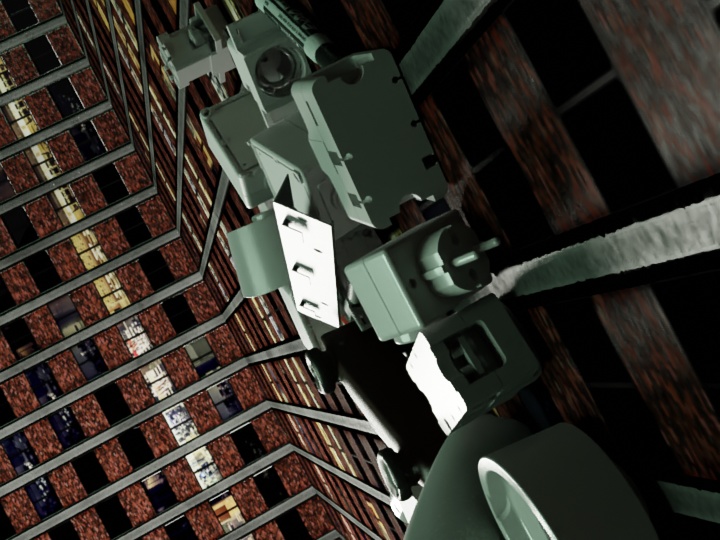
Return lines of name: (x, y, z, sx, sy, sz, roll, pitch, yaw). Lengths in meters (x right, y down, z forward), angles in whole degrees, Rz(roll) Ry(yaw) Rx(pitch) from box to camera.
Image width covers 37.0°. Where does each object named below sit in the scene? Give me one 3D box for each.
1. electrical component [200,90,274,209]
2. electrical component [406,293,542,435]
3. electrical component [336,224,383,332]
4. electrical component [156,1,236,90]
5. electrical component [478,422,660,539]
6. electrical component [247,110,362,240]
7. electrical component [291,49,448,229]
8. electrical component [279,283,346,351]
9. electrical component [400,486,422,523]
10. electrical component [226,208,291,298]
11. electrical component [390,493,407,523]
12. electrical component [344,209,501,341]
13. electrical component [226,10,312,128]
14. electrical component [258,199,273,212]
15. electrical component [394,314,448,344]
electrical component: (-0.094, -0.110, 0.932, 0.096, 0.062, 0.061, 56, 167, 26)
electrical component: (0.067, 0.054, 0.621, 0.050, 0.056, 0.089, 59, 168, 14)
electrical component: (0.000, 0.000, 0.828, 0.081, 0.042, 0.063, 57, 164, 21)
electrical component: (-0.144, -0.195, 0.953, 0.042, 0.064, 0.081, 59, 168, 12)
electrical component: (0.117, 0.132, 0.570, 0.108, 0.060, 0.108, 58, 168, 20)
electrical component: (-0.023, -0.067, 0.739, 0.096, 0.061, 0.061, 36, 154, 52)
electrical component: (0.004, -0.075, 0.613, 0.089, 0.050, 0.056, 65, 168, -15)
electrical component: (-0.035, 0.025, 0.987, 0.061, 0.062, 0.096, 40, 155, 61)
electrical component: (0.083, 0.217, 0.913, 0.089, 0.062, 0.150, 41, 156, 61)
electrical component: (-0.063, -0.022, 0.915, 0.099, 0.099, 0.064, 172, 77, -78)
electrical component: (0.058, 0.215, 1.042, 0.055, 0.055, 0.047, 58, 164, 21)
electrical component: (0.044, -0.002, 0.587, 0.077, 0.066, 0.047, -23, 95, 50)
electrical component: (-0.065, -0.147, 0.768, 0.064, 0.042, 0.081, 46, 160, 59)
electrical component: (-0.079, -0.024, 1.036, 0.052, 0.074, 0.138, 54, 166, 37)
electrical component: (0.035, 0.022, 0.733, 0.040, 0.040, 0.046, -178, 67, -77)
